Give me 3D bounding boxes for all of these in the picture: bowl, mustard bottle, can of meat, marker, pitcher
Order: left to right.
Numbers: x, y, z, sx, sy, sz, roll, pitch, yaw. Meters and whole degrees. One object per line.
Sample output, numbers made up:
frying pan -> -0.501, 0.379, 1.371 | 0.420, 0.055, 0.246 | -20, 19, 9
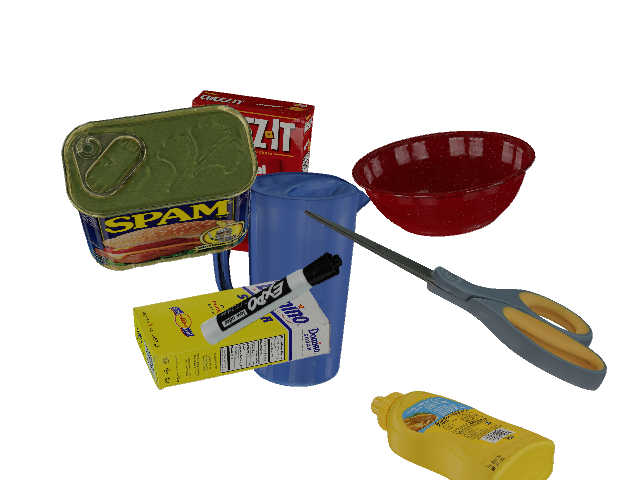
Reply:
can of meat -> -0.089, -0.027, 0.604 | 0.102, 0.057, 0.084 | -10, -22, -9
marker -> -0.036, 0.043, 0.805 | 0.121, 0.020, 0.020 | -30, -8, 14
pitcher -> -0.036, 0.045, 1.265 | 0.149, 0.243, 0.144 | 10, 18, 23
bowl -> 0.111, -0.047, 0.950 | 0.162, 0.055, 0.162 | -8, 23, 3
mustard bottle -> 0.122, 0.190, 1.032 | 0.096, 0.058, 0.192 | -17, 24, -40

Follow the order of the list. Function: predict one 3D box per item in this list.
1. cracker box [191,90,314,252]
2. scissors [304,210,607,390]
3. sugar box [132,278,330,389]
cracker box -> -0.103, -0.091, 1.505 | 0.164, 0.214, 0.072 | 9, 21, 6
scissors -> 0.091, 0.027, 0.665 | 0.202, 0.016, 0.096 | 33, 22, 18
sugar box -> -0.087, 0.088, 1.050 | 0.176, 0.048, 0.093 | -13, 33, -17
